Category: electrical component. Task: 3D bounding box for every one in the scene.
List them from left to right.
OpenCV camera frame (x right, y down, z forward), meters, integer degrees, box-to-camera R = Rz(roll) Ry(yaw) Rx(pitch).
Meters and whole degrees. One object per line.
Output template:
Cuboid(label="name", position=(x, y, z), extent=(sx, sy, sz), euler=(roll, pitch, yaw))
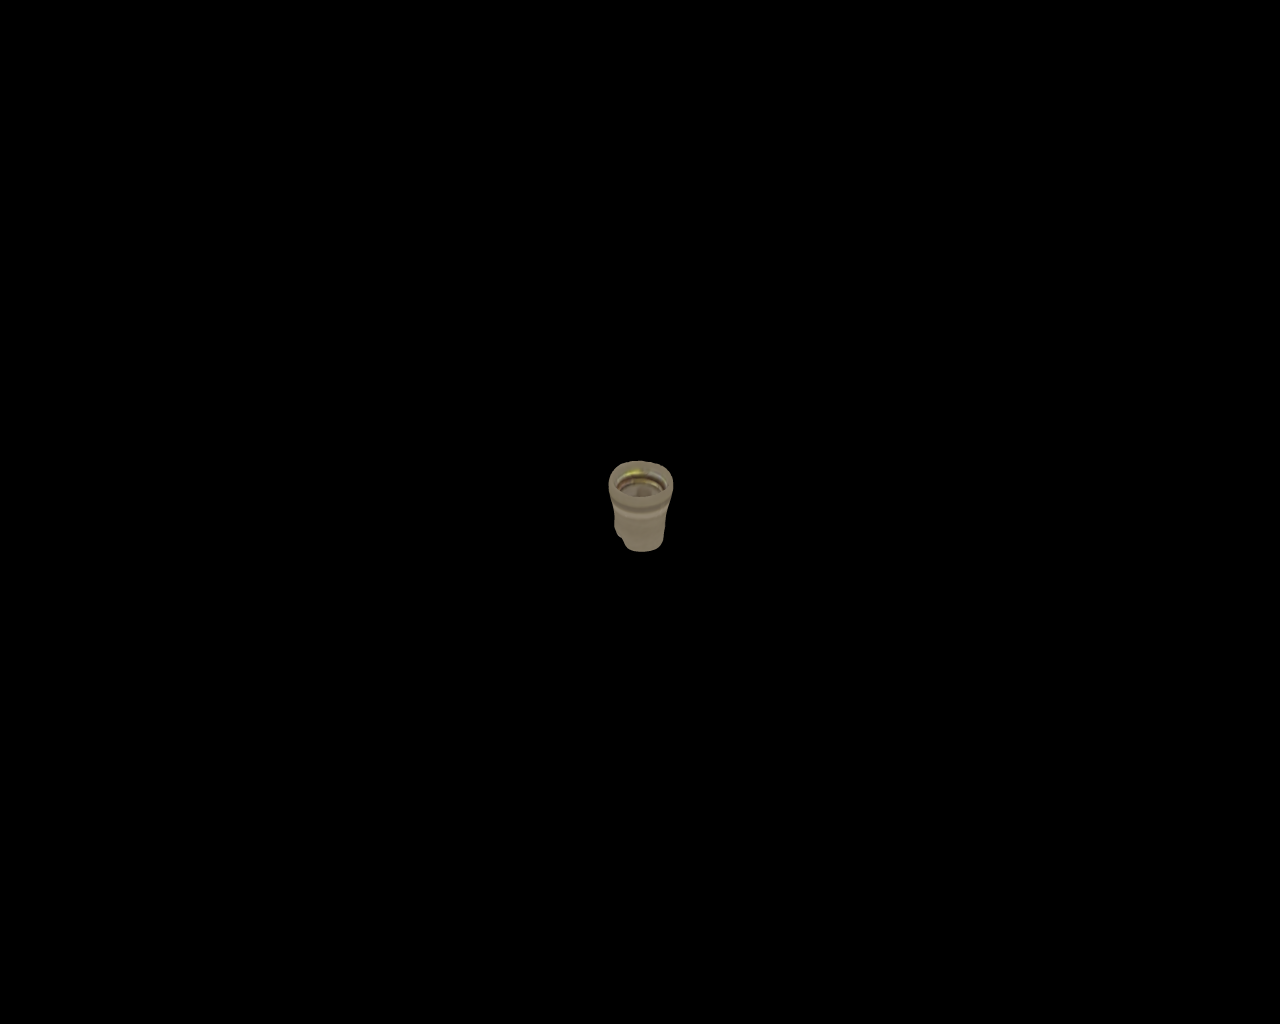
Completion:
Cuboid(label="electrical component", position=(0.001, -0.003, 0.650), extent=(0.040, 0.046, 0.040), euler=(0, 37, 0))
